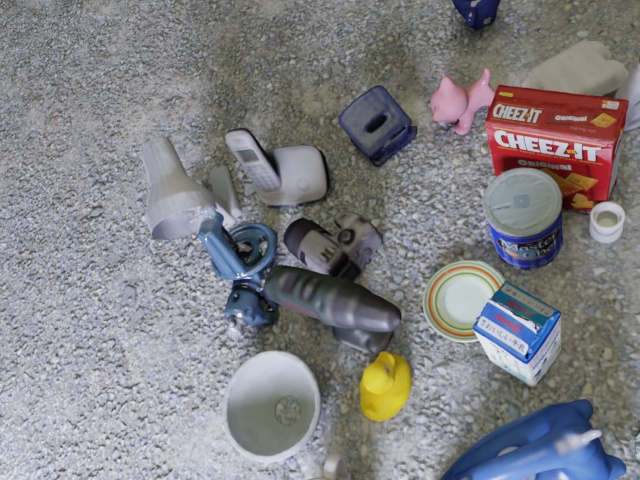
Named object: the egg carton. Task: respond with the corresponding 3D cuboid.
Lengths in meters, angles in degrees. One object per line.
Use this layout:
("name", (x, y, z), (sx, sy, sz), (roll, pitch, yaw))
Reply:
("egg carton", (0.407, -0.253, 0.925), (0.150, 0.070, 0.107), (-30, 59, 9))

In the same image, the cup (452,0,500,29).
("cup", (0.286, -0.419, 1.035), (0.091, 0.095, 0.118), (5, 70, 25))

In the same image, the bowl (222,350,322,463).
("bowl", (-0.065, 0.262, 0.897), (0.167, 0.075, 0.167), (-9, 65, 20))

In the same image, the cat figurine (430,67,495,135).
("cat figurine", (0.238, -0.239, 0.963), (0.128, 0.118, 0.067), (-35, 59, 6))

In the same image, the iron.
("iron", (0.238, 0.289, 0.716), (0.258, 0.142, 0.118), (-28, 60, 10))

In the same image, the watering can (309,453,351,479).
("watering can", (0.002, 0.373, 0.749), (0.100, 0.195, 0.173), (-17, 62, 16))

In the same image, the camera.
("camera", (0.009, 0.003, 0.964), (0.136, 0.101, 0.143), (37, 85, 31))

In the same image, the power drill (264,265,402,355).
("power drill", (0.038, 0.104, 0.844), (0.228, 0.209, 0.076), (16, 75, 28))

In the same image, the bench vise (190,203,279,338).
("bench vise", (-0.128, 0.043, 0.936), (0.121, 0.220, 0.207), (-22, 61, 14))

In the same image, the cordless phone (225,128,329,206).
("cordless phone", (-0.073, -0.139, 1.013), (0.147, 0.185, 0.094), (-8, 65, 20))

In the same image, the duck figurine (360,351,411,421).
("duck figurine", (0.088, 0.213, 0.847), (0.077, 0.086, 0.105), (17, 76, 29))

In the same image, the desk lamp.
("desk lamp", (-0.240, -0.082, 1.043), (0.118, 0.214, 0.203), (-27, 60, 10))

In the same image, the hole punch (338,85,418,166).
("hole punch", (0.104, -0.205, 1.021), (0.108, 0.091, 0.101), (-40, 58, 3))

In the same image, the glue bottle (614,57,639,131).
("glue bottle", (0.466, -0.225, 0.826), (0.078, 0.174, 0.037), (-22, 61, 13))
